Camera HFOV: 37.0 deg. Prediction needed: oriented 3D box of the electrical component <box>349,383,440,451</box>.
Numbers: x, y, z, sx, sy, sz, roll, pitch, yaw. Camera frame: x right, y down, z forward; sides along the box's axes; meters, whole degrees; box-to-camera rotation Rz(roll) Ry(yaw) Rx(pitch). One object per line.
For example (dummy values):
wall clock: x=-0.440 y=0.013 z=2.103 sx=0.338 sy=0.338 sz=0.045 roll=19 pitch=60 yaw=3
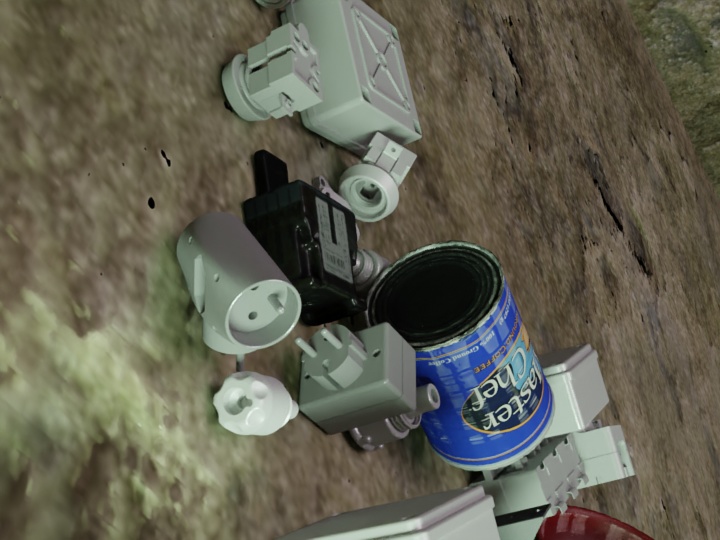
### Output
electrical component: x=0.023 y=0.093 z=0.726 sx=0.048 sy=0.062 sz=0.048 roll=44 pitch=35 yaw=-43

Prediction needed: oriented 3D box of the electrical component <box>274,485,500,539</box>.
electrical component: x=0.013 y=0.164 z=0.597 sx=0.109 sy=0.109 sz=0.056 roll=1 pitch=73 yaw=-64

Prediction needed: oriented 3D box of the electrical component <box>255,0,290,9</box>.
electrical component: x=-0.059 y=-0.227 z=0.824 sx=0.044 sy=0.044 sz=0.065 roll=58 pitch=32 yaw=-24

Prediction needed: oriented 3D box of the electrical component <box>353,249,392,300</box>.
electrical component: x=0.000 y=0.000 z=0.783 sx=0.061 sy=0.035 sz=0.035 roll=33 pitch=43 yaw=-49

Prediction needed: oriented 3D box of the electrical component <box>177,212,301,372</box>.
electrical component: x=-0.069 y=0.020 z=0.598 sx=0.077 sy=0.043 sz=0.079 roll=48 pitch=-40 yaw=47

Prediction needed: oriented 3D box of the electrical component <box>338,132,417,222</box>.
electrical component: x=0.012 y=-0.069 z=0.835 sx=0.048 sy=0.066 sz=0.055 roll=31 pitch=41 yaw=-1

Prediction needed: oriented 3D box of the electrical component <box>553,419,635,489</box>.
electrical component: x=0.199 y=0.173 z=0.993 sx=0.050 sy=0.089 sz=0.055 roll=12 pitch=61 yaw=-62

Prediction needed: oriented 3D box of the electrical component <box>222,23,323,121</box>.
electrical component: x=-0.060 y=-0.130 z=0.731 sx=0.048 sy=0.055 sz=0.066 roll=37 pitch=40 yaw=-51

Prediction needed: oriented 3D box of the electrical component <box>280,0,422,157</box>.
electrical component: x=-0.006 y=-0.157 z=0.861 sx=0.109 sy=0.056 sz=0.108 roll=19 pitch=55 yaw=-60

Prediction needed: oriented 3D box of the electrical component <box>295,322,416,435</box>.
electrical component: x=-0.011 y=0.060 z=0.677 sx=0.076 sy=0.066 sz=0.047 roll=47 pitch=33 yaw=-41

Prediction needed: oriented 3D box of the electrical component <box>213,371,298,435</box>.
electrical component: x=-0.055 y=0.077 z=0.612 sx=0.061 sy=0.035 sz=0.035 roll=23 pitch=51 yaw=-61

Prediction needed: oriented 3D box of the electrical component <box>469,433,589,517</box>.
electrical component: x=0.147 y=0.178 z=0.914 sx=0.121 sy=0.063 sz=0.078 roll=-14 pitch=83 yaw=-65

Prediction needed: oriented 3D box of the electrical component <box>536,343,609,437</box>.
electrical component: x=0.143 y=0.108 z=0.907 sx=0.109 sy=0.109 sz=0.056 roll=-14 pitch=87 yaw=-65
